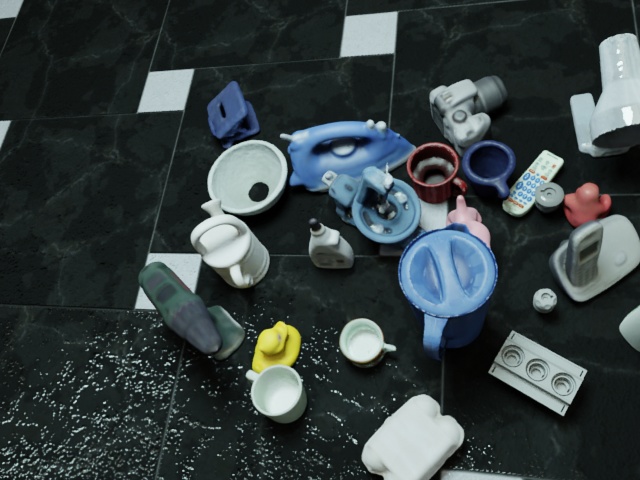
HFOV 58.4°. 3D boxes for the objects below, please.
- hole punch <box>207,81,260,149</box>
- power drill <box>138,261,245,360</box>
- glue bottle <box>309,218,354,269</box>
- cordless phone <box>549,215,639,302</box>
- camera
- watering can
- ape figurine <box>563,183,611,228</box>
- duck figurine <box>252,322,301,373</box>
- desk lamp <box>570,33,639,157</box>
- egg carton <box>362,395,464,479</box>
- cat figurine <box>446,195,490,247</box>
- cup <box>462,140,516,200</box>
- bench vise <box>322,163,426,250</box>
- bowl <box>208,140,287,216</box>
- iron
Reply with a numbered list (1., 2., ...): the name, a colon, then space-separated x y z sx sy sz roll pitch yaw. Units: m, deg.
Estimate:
1. hole punch: -0.195 -0.270 1.238 0.101 0.091 0.108 -24 62 3
2. power drill: -0.210 0.136 0.987 0.229 0.209 0.076 39 80 26
3. glue bottle: 0.009 0.004 1.012 0.078 0.173 0.037 1 66 15
4. cordless phone: 0.438 0.009 0.893 0.147 0.185 0.094 -35 62 -3
5. camera: 0.295 -0.255 1.099 0.137 0.101 0.143 -27 62 1
6. watering can: -0.173 0.005 1.046 0.101 0.194 0.172 -44 63 -8
7. ape figurine: 0.454 -0.064 0.975 0.077 0.092 0.076 21 73 22
8. duck figurine: -0.084 0.188 1.000 0.077 0.086 0.105 31 77 25
9. desk lamp: 0.500 -0.226 0.970 0.117 0.214 0.203 -6 64 12
10. egg carton: 0.143 0.319 0.891 0.150 0.069 0.107 -45 63 -8
11. cat figurine: 0.256 -0.016 0.990 0.067 0.118 0.128 -11 63 9
12. cup: 0.309 -0.108 1.031 0.091 0.095 0.117 -23 62 3
13. bench vise: 0.079 -0.068 1.001 0.206 0.220 0.121 14 70 20
14. bowl: -0.137 -0.113 1.159 0.167 0.075 0.167 -6 65 12
15. iron: 0.052 -0.186 1.107 0.258 0.142 0.118 -11 64 9
